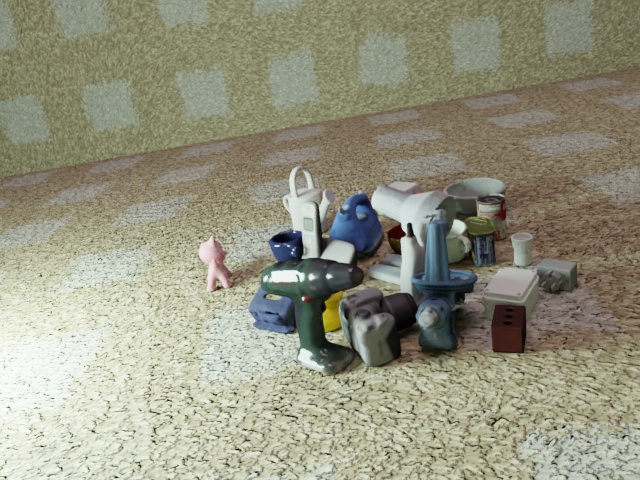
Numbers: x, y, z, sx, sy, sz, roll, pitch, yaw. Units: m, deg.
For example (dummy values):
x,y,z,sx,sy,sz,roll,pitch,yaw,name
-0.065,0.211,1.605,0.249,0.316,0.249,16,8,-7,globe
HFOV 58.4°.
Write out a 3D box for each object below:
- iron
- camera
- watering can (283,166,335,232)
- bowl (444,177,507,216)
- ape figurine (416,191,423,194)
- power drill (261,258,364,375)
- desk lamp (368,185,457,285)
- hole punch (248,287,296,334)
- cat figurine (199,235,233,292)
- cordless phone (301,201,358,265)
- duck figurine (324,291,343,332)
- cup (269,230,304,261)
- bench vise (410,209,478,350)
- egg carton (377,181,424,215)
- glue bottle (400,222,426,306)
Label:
x,y,z,sx,sy,sz,roll,pitch,yaw,name
0.098,-0.058,1.486,0.118,0.142,0.259,-1,24,22,iron
0.114,0.140,1.044,0.137,0.101,0.143,-16,22,-13,camera
-0.034,-0.115,1.617,0.172,0.194,0.101,-3,23,18,watering can
0.423,-0.110,1.557,0.167,0.075,0.167,-9,22,4,bowl
0.278,-0.088,1.545,0.077,0.092,0.076,2,25,28,ape figurine
-0.004,0.122,0.997,0.228,0.209,0.076,9,29,40,power drill
0.192,-0.012,1.232,0.202,0.214,0.118,10,30,42,desk lamp
-0.086,0.129,1.176,0.108,0.091,0.101,4,26,32,hole punch
-0.262,0.050,1.417,0.067,0.118,0.127,-14,22,-9,cat figurine
0.012,0.005,1.312,0.147,0.185,0.094,9,29,40,cordless phone
0.004,0.131,1.138,0.104,0.086,0.077,-15,22,-11,duck figurine
-0.067,0.038,1.388,0.092,0.095,0.117,-17,23,-16,cup
0.221,0.069,1.010,0.121,0.220,0.207,-7,22,8,bench vise
0.231,-0.123,1.683,0.107,0.069,0.151,11,30,42,egg carton
0.190,0.045,1.147,0.078,0.173,0.037,-28,28,-36,glue bottle
